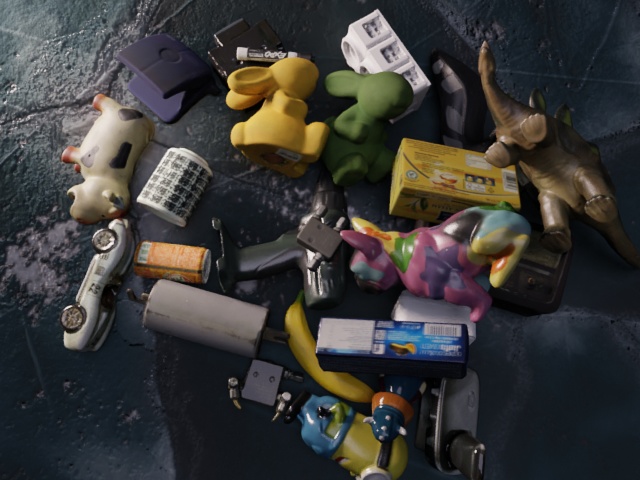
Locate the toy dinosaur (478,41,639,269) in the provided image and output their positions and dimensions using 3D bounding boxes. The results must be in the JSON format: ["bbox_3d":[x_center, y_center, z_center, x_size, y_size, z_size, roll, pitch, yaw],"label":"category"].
[{"bbox_3d":[0.351,-0.084,0.750,0.471,0.105,0.198,49,41,-19],"label":"toy dinosaur"}]

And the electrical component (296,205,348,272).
[{"bbox_3d":[-0.002,-0.002,0.765,0.063,0.021,0.094,31,71,6],"label":"electrical component"}]

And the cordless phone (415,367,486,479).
[{"bbox_3d":[0.188,0.242,0.716,0.089,0.184,0.146,9,78,3],"label":"cordless phone"}]

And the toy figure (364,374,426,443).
[{"bbox_3d":[0.108,0.221,0.749,0.057,0.064,0.154,64,37,-26],"label":"toy figure"}]

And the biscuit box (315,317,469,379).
[{"bbox_3d":[0.099,0.148,0.737,0.203,0.062,0.059,1,54,13],"label":"biscuit box"}]

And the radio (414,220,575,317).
[{"bbox_3d":[0.254,0.027,0.820,0.230,0.073,0.131,17,77,3],"label":"radio"}]

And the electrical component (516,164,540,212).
[{"bbox_3d":[0.327,-0.096,0.863,0.075,0.047,0.119,-35,82,-8],"label":"electrical component"}]

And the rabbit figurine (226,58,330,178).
[{"bbox_3d":[-0.062,-0.199,0.811,0.162,0.122,0.173,17,77,-6],"label":"rabbit figurine"}]

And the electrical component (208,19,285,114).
[{"bbox_3d":[-0.113,-0.291,0.879,0.115,0.058,0.134,-36,82,-11],"label":"electrical component"}]

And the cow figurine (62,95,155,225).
[{"bbox_3d":[-0.318,-0.112,0.821,0.127,0.085,0.195,21,77,8],"label":"cow figurine"}]

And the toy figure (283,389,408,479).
[{"bbox_3d":[0.040,0.274,0.755,0.180,0.082,0.089,35,81,7],"label":"toy figure"}]

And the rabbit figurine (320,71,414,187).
[{"bbox_3d":[0.077,-0.186,0.807,0.121,0.170,0.159,-3,56,-36],"label":"rabbit figurine"}]

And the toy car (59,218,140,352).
[{"bbox_3d":[-0.316,0.064,0.785,0.056,0.073,0.201,18,78,5],"label":"toy car"}]

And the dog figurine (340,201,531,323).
[{"bbox_3d":[0.141,0.007,0.718,0.219,0.108,0.191,25,114,6],"label":"dog figurine"}]

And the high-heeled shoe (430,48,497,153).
[{"bbox_3d":[0.214,-0.196,0.888,0.086,0.145,0.249,8,45,-33],"label":"high-heeled shoe"}]

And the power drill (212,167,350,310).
[{"bbox_3d":[-0.055,-0.003,0.814,0.207,0.086,0.232,-3,69,-10],"label":"power drill"}]

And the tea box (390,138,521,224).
[{"bbox_3d":[0.190,-0.076,0.769,0.170,0.068,0.098,11,54,-2],"label":"tea box"}]

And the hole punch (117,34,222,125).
[{"bbox_3d":[-0.243,-0.267,0.854,0.142,0.092,0.116,39,75,9],"label":"hole punch"}]

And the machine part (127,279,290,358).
[{"bbox_3d":[-0.162,0.114,0.781,0.243,0.079,0.079,14,78,1],"label":"machine part"}]

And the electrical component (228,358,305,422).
[{"bbox_3d":[-0.081,0.213,0.779,0.102,0.045,0.078,22,79,2],"label":"electrical component"}]
